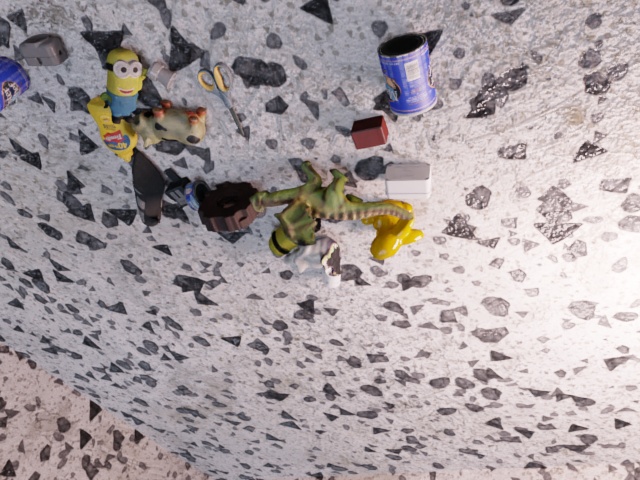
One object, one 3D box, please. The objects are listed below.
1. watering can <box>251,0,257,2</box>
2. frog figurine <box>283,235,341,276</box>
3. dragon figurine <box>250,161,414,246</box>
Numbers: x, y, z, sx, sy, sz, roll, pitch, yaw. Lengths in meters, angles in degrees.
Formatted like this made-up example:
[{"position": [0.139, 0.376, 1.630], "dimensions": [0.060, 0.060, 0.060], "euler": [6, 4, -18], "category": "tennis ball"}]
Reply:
[{"position": [-0.198, -0.618, 0.921], "dimensions": [0.344, 0.106, 0.221], "euler": [38, -48, -20], "category": "watering can"}, {"position": [-0.023, 0.043, 1.531], "dimensions": [0.160, 0.123, 0.137], "euler": [8, 1, 31], "category": "frog figurine"}, {"position": [0.004, -0.065, 1.289], "dimensions": [0.412, 0.119, 0.247], "euler": [21, 52, 23], "category": "dragon figurine"}]
